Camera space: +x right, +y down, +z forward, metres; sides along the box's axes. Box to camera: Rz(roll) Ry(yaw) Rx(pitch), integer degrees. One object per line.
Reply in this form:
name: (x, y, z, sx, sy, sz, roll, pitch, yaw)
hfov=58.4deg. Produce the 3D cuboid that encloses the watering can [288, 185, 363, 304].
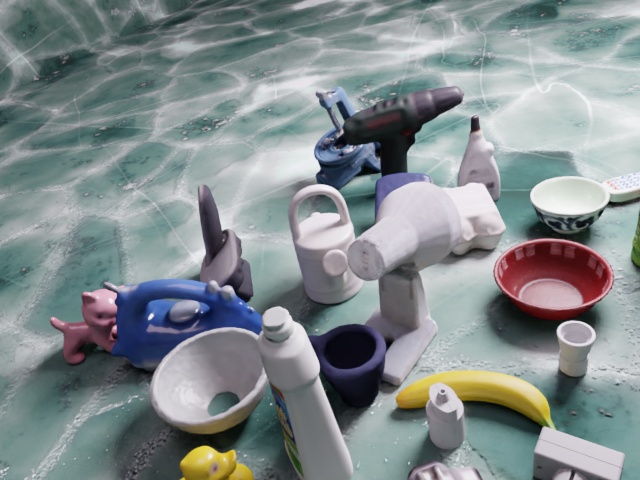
watering can: (0.010, 0.003, 0.909, 0.101, 0.194, 0.172, -29, 38, -22)

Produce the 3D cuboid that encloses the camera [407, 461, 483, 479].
camera: (0.112, 0.297, 0.546, 0.143, 0.101, 0.136, -18, 35, -6)

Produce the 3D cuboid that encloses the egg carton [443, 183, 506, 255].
egg carton: (0.254, -0.041, 0.999, 0.107, 0.069, 0.150, -11, 35, 4)

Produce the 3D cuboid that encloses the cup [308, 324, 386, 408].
cup: (0.034, 0.170, 0.753, 0.117, 0.095, 0.092, 9, 41, 29)

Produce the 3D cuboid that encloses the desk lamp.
desk lamp: (0.109, 0.051, 0.792, 0.117, 0.214, 0.204, 13, 43, 33)

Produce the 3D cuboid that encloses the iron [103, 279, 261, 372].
iron: (-0.199, 0.110, 0.873, 0.258, 0.142, 0.118, -6, 36, 10)

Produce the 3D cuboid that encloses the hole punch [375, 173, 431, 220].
hole punch: (0.155, -0.063, 1.043, 0.108, 0.091, 0.101, -4, 36, 13)

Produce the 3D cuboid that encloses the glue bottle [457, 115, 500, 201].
glue bottle: (0.288, -0.147, 1.046, 0.078, 0.173, 0.037, -8, 35, 8)

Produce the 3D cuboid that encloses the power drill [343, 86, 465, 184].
power drill: (0.166, -0.185, 1.108, 0.229, 0.209, 0.075, -6, 36, 10)

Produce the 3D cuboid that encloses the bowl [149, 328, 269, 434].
bowl: (-0.140, 0.203, 0.783, 0.167, 0.075, 0.167, -9, 35, 6)

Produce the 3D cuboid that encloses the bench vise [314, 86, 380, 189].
bench vise: (0.062, -0.234, 1.201, 0.121, 0.220, 0.208, 18, 45, 37)

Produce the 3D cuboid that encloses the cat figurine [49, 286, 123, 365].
cat figurine: (-0.368, 0.127, 0.926, 0.128, 0.118, 0.067, -18, 35, -6)

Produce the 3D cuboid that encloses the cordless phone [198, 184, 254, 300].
cordless phone: (-0.180, 0.010, 0.968, 0.094, 0.185, 0.147, -18, 35, -6)

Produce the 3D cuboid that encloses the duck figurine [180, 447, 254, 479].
duck figurine: (-0.135, 0.278, 0.666, 0.104, 0.086, 0.077, -17, 35, -5)
